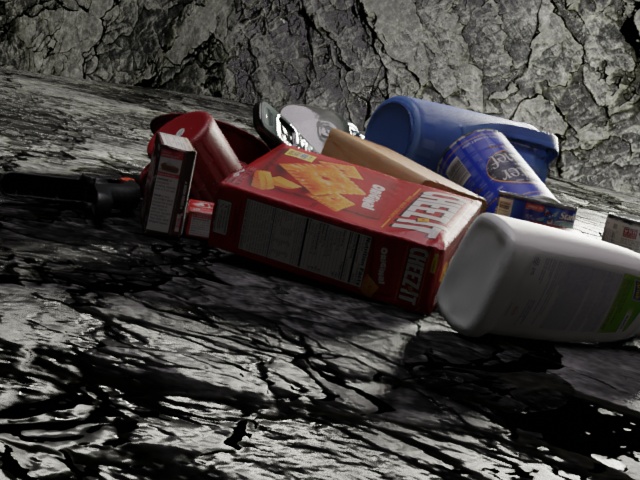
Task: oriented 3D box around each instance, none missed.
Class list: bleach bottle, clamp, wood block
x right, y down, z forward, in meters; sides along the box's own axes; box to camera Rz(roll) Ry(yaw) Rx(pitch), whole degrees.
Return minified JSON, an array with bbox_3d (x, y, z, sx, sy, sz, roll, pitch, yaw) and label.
[{"bbox_3d":[0.226,0.049,0.916,0.250,0.103,0.068,13,21,-31],"label":"bleach bottle"},{"bbox_3d":[-0.243,-0.050,1.082,0.120,0.039,0.171,18,6,7],"label":"clamp"},{"bbox_3d":[0.078,-0.046,1.175,0.090,0.090,0.206,17,11,-32],"label":"wood block"}]

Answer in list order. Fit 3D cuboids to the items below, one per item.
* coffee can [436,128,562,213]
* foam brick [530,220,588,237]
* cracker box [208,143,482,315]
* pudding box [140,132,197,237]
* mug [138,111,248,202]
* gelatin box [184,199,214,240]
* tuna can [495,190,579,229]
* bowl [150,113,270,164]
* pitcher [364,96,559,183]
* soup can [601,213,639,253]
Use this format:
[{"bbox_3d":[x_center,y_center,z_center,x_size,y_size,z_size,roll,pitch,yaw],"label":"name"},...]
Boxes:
[{"bbox_3d":[0.217,-0.054,1.296,0.102,0.103,0.140,5,38,-32],"label":"coffee can"},{"bbox_3d":[0.232,0.025,1.074,0.053,0.078,0.051,12,7,0],"label":"foam brick"},{"bbox_3d":[0.027,-0.018,0.992,0.214,0.072,0.164,17,22,15],"label":"cracker box"},{"bbox_3d":[-0.153,-0.056,1.063,0.039,0.090,0.113,9,10,-15],"label":"pudding box"},{"bbox_3d":[-0.146,-0.080,1.168,0.117,0.081,0.093,-34,32,-5],"label":"mug"},{"bbox_3d":[-0.093,-0.017,1.082,0.089,0.030,0.073,10,9,-8],"label":"gelatin box"},{"bbox_3d":[0.229,-0.028,1.138,0.086,0.034,0.086,12,6,-1],"label":"tuna can"},{"bbox_3d":[-0.144,-0.101,1.350,0.162,0.055,0.162,13,-17,4],"label":"bowl"},{"bbox_3d":[0.187,-0.118,1.416,0.242,0.149,0.145,10,27,-38],"label":"pitcher"},{"bbox_3d":[0.309,0.029,1.067,0.068,0.102,0.068,11,9,-2],"label":"soup can"}]
